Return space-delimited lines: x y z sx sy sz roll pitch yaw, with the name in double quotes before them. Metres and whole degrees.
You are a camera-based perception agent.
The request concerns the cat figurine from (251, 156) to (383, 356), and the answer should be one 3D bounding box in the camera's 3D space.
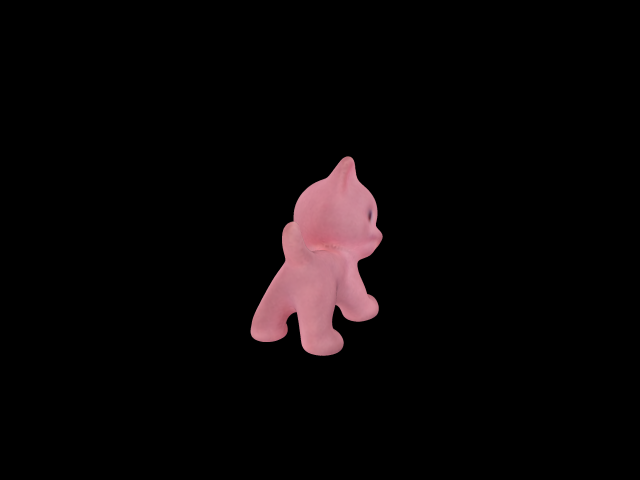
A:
"cat figurine" 0.004 0.001 0.400 0.067 0.118 0.128 6 15 23
